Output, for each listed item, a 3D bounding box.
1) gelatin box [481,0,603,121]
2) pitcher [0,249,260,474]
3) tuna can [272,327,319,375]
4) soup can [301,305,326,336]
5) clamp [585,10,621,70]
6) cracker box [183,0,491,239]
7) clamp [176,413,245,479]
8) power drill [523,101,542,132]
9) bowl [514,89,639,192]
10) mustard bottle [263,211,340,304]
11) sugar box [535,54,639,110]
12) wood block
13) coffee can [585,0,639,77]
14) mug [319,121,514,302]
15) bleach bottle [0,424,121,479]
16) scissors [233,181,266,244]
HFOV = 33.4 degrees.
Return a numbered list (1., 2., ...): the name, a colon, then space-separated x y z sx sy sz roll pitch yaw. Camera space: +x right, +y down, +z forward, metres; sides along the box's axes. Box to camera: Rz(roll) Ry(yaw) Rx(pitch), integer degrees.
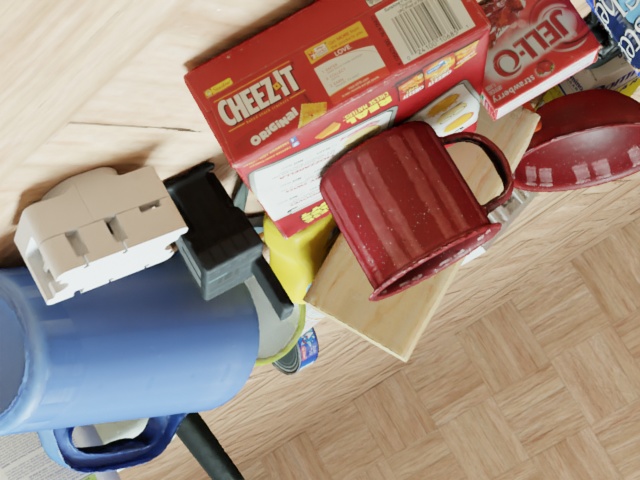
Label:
1. gelatin box: 0.141 -0.139 0.752 0.089 0.073 0.030 -30 167 1
2. pitcher: -0.162 0.085 0.783 0.145 0.149 0.242 -33 164 25
3. tuna can: -0.040 0.122 1.318 0.033 0.086 0.086 -25 166 -33
4. soup can: -0.024 0.067 1.185 0.068 0.068 0.102 -15 160 -50
5. clamp: 0.231 -0.168 0.918 0.120 0.039 0.171 -36 166 32
6. cracker box: 0.018 -0.086 0.686 0.164 0.072 0.213 -29 168 0
7. clamp: -0.140 0.137 0.972 0.209 0.164 0.036 25 133 -31
8. power drill: 0.109 -0.070 0.983 0.188 0.057 0.184 -39 168 29
9. bowl: 0.251 -0.099 1.017 0.162 0.055 0.162 -8 162 -3
10. mustard bottle: -0.006 0.001 0.890 0.096 0.058 0.192 -58 166 -23
11. sugar box: 0.274 -0.152 1.065 0.093 0.048 0.176 -26 168 -12
12. wood block: 0.078 -0.018 0.827 0.206 0.090 0.091 -60 172 -4
13. coffee can: 0.237 -0.166 0.712 0.102 0.140 0.103 -29 167 -7
14. mug: 0.062 -0.025 0.657 0.117 0.081 0.093 -29 169 0
15. bleach bottle: -0.212 0.200 0.849 0.102 0.251 0.068 -28 167 -8
16. scissors: -0.057 -0.019 0.896 0.096 0.016 0.202 -24 167 -32
